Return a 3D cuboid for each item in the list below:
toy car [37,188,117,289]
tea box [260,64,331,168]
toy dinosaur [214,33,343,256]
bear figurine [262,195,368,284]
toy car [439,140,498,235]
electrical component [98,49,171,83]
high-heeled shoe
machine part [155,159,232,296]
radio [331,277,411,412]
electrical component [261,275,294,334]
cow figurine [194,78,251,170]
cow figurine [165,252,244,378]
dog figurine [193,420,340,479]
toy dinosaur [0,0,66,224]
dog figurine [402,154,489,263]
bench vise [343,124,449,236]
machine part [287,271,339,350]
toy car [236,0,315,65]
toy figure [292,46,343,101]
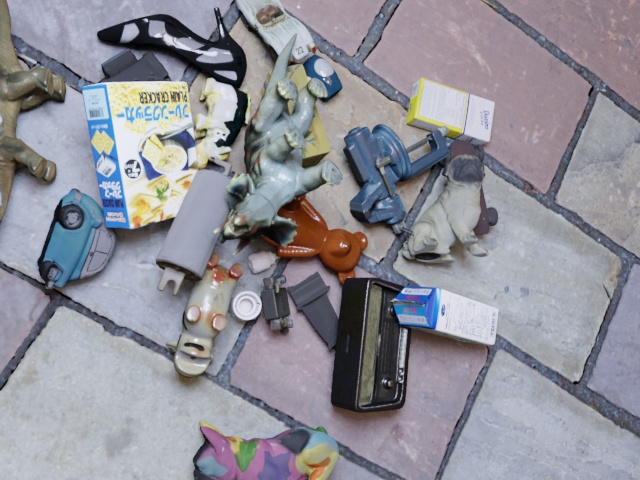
[{"bbox_3d":[-0.382,0.004,0.861,0.103,0.109,0.161,17,86,-30],"label":"toy car"},{"bbox_3d":[-0.047,-0.221,0.989,0.068,0.098,0.169,-18,90,-17],"label":"tea box"},{"bbox_3d":[-0.074,-0.145,0.862,0.131,0.192,0.405,30,42,-34],"label":"toy dinosaur"},{"bbox_3d":[-0.002,-0.003,0.959,0.196,0.132,0.120,27,78,-5],"label":"bear figurine"},{"bbox_3d":[0.302,-0.106,1.098,0.089,0.053,0.202,-8,81,-12],"label":"toy car"},{"bbox_3d":[-0.316,-0.260,0.938,0.115,0.058,0.134,-41,95,-19],"label":"electrical component"},{"bbox_3d":[-0.261,-0.332,0.973,0.249,0.086,0.145,-9,116,0],"label":"high-heeled shoe"},{"bbox_3d":[-0.194,-0.024,0.862,0.079,0.079,0.243,25,66,-12],"label":"machine part"},{"bbox_3d":[0.098,0.188,0.967,0.131,0.073,0.229,15,78,-39],"label":"radio"},{"bbox_3d":[-0.071,0.113,0.942,0.045,0.078,0.102,-12,79,20],"label":"electrical component"},{"bbox_3d":[-0.179,-0.198,0.966,0.098,0.068,0.167,12,80,-21],"label":"cow figurine"},{"bbox_3d":[-0.197,0.132,0.897,0.085,0.127,0.195,19,63,-14],"label":"cow figurine"},{"bbox_3d":[-0.100,0.353,0.893,0.219,0.108,0.191,40,75,-5],"label":"dog figurine"},{"bbox_3d":[-0.521,-0.238,0.853,0.199,0.105,0.471,2,77,-13],"label":"toy dinosaur"},{"bbox_3d":[0.236,-0.061,1.033,0.172,0.121,0.190,-7,67,17],"label":"dog figurine"},{"bbox_3d":[0.158,-0.136,1.029,0.241,0.129,0.223,-31,94,-14],"label":"bench vise"},{"bbox_3d":[0.002,0.132,0.987,0.084,0.039,0.139,-27,89,-23],"label":"machine part"},{"bbox_3d":[-0.084,-0.396,0.993,0.073,0.056,0.202,-31,64,-11],"label":"toy car"},{"bbox_3d":[-0.018,-0.342,1.038,0.154,0.058,0.064,51,34,-3],"label":"toy figure"}]
